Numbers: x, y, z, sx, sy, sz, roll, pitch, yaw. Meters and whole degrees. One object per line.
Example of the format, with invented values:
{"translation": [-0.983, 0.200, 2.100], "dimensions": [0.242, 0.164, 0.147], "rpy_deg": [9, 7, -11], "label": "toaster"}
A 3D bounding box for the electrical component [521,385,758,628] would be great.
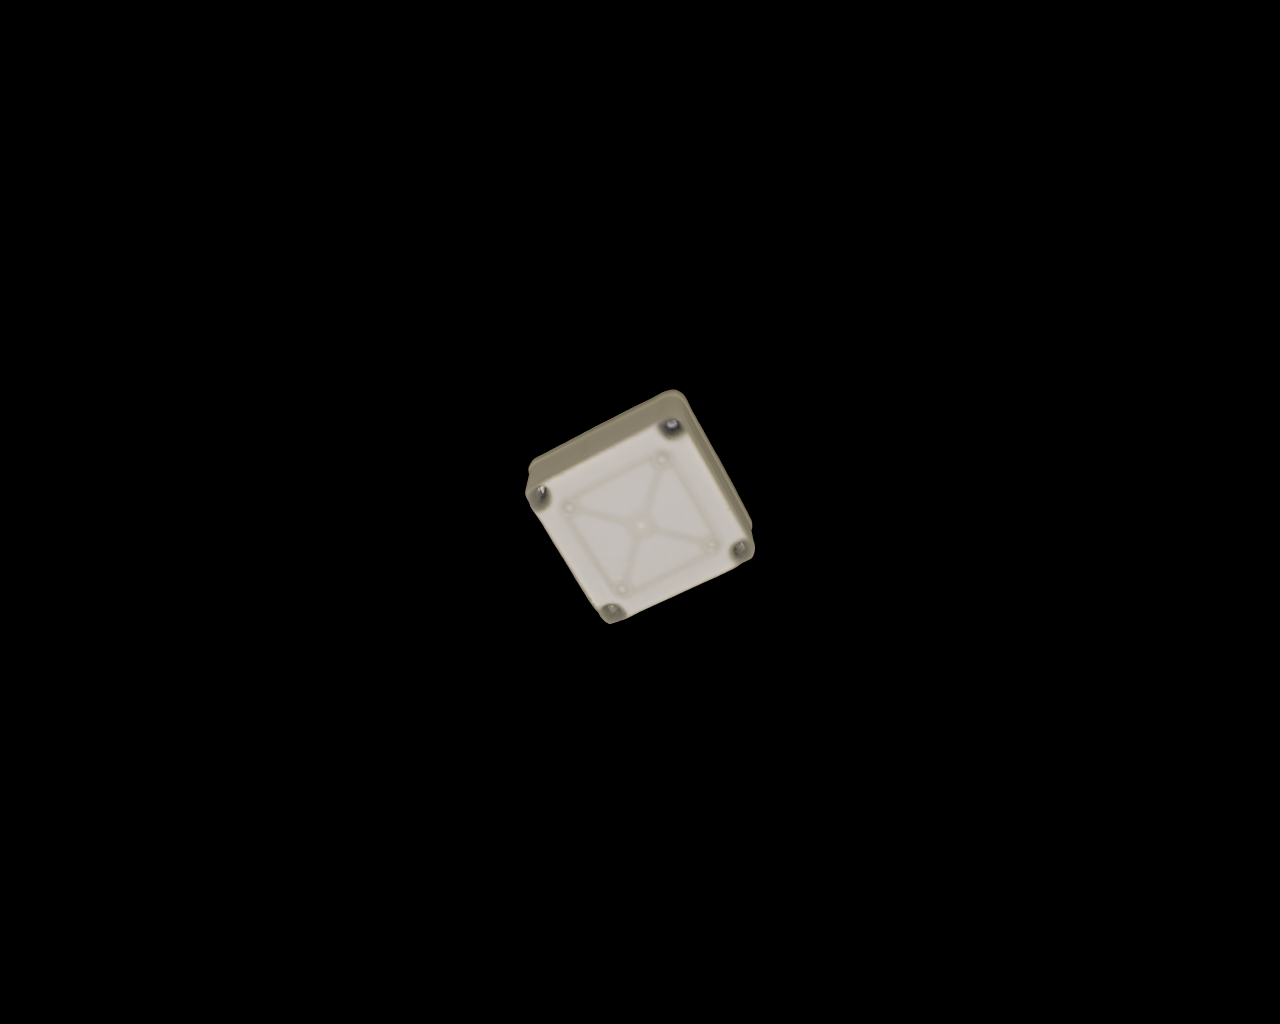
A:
{"translation": [0.001, -0.003, 0.650], "dimensions": [0.108, 0.108, 0.056], "rpy_deg": [-26, 21, 11], "label": "electrical component"}
